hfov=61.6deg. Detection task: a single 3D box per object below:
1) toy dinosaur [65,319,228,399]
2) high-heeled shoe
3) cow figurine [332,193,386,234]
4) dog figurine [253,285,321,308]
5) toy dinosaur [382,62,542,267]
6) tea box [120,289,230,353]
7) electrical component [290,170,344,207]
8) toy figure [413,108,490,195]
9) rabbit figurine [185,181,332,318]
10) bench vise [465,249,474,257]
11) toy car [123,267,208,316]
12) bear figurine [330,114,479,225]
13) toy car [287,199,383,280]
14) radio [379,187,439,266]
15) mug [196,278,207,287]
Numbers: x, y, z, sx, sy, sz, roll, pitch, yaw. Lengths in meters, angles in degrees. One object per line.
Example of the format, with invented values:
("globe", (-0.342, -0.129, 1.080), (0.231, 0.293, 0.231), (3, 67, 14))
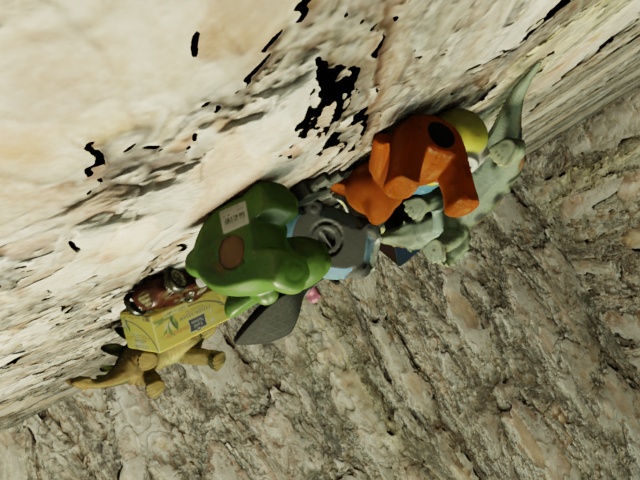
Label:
("toy dinosaur", (-0.287, 0.195, 1.059), (0.199, 0.105, 0.471), (6, -169, 33))
("high-heeled shoe", (-0.075, 0.097, 1.002), (0.249, 0.086, 0.145), (-28, -148, -22))
("cow figurine", (0.078, -0.052, 0.871), (0.068, 0.098, 0.167), (-35, 174, 7))
("dog figurine", (-0.102, 0.063, 1.100), (0.108, 0.191, 0.219), (-28, 142, 26))
("toy dinosaur", (0.249, -0.090, 0.865), (0.192, 0.131, 0.404), (-20, 152, -54))
("tea box", (-0.247, 0.131, 0.944), (0.098, 0.068, 0.169), (-3, -166, 41))
("electrical component", (-0.016, -0.061, 0.690), (0.094, 0.021, 0.063), (-32, 175, 31))
("toy figure", (0.152, -0.115, 0.746), (0.082, 0.089, 0.180), (-46, -166, -31))
("rabbit figurine", (-0.057, 0.032, 0.621), (0.159, 0.121, 0.170), (-31, 155, 23))
("bench vise", (0.254, -0.040, 1.272), (0.129, 0.241, 0.223), (-15, 150, -54))
("toy car", (-0.213, 0.074, 0.824), (0.089, 0.053, 0.202), (-32, 174, 12))
("bear figurine", (0.092, -0.066, 0.675), (0.120, 0.132, 0.196), (17, 148, -22))
("toy car", (0.003, 0.000, 0.780), (0.161, 0.109, 0.103), (10, 179, -19))
("radio", (0.215, -0.056, 1.106), (0.229, 0.073, 0.131), (-37, 151, -12))
("mug", (-0.122, 0.036, 0.768), (0.109, 0.080, 0.107), (-34, -176, -1))
